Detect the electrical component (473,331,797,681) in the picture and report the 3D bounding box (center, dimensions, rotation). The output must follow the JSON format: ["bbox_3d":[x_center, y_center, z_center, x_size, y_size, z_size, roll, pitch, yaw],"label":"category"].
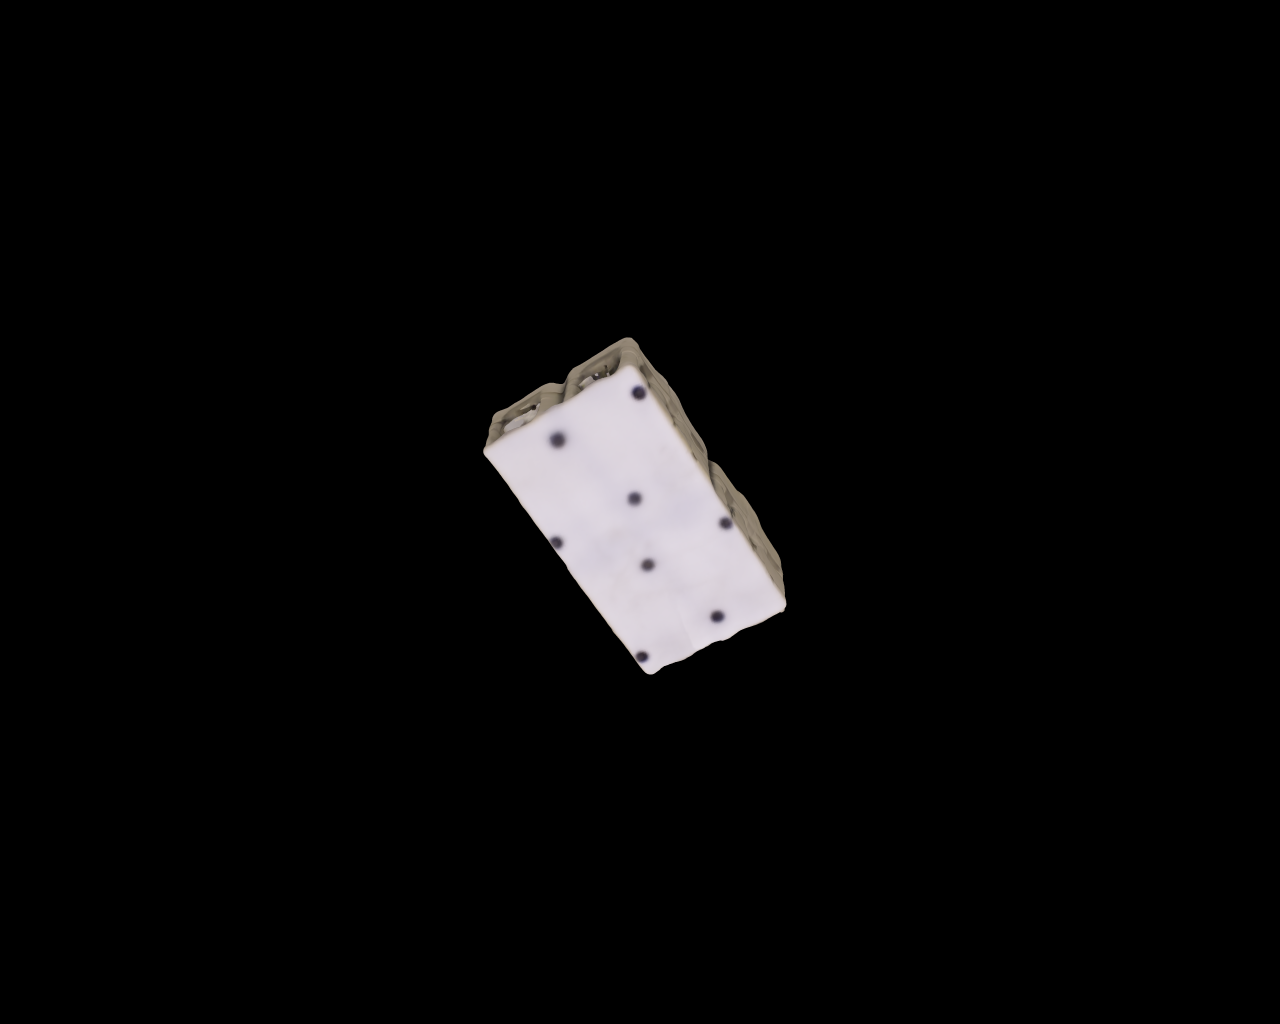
[{"bbox_3d":[0.001,-0.003,0.650,0.105,0.186,0.060,-29,24,14],"label":"electrical component"}]
